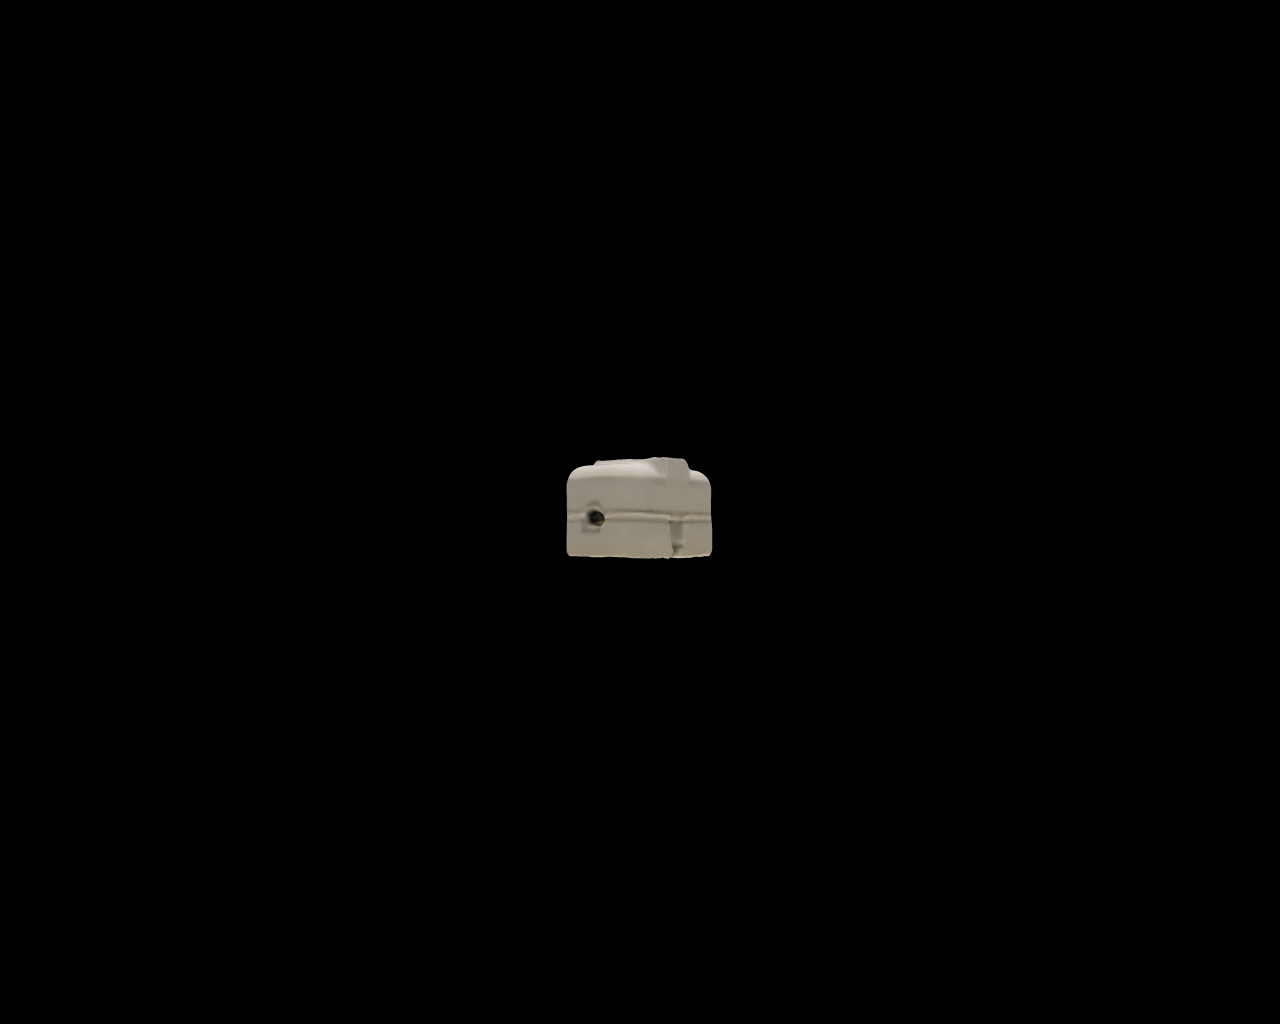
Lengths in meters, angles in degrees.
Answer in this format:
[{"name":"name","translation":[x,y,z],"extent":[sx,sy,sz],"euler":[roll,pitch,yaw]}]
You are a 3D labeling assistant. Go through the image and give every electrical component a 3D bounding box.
[{"name":"electrical component","translation":[0.001,-0.003,0.650],"extent":[0.054,0.059,0.095],"euler":[-2,-3,36]}]
